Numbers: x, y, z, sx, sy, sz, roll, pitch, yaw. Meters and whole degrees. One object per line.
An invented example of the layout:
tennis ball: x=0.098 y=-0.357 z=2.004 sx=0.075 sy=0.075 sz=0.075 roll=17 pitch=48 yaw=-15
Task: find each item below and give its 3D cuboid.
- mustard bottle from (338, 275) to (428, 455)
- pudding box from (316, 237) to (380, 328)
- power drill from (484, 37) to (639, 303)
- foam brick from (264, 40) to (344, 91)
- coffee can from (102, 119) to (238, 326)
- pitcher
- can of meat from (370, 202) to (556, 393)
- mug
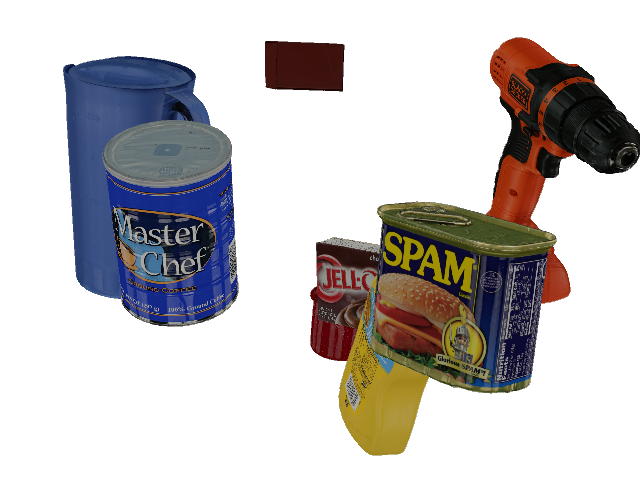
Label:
mustard bottle: x=0.063 y=0.082 z=0.888 sx=0.058 sy=0.192 sz=0.096 roll=1 pitch=38 yaw=-16
pudding box: x=0.048 y=0.049 z=1.158 sx=0.114 sy=0.090 sz=0.039 roll=9 pitch=18 yaw=35
power drill: x=0.179 y=-0.046 z=0.841 sx=0.057 sy=0.188 sz=0.184 roll=-4 pitch=33 yaw=-16
foam brick: x=-0.018 y=-0.189 z=1.159 sx=0.078 sy=0.051 sz=0.053 roll=0 pitch=11 yaw=-15
coffee can: x=-0.121 y=-0.015 z=0.885 sx=0.103 sy=0.140 sz=0.103 roll=0 pitch=33 yaw=0
pitcher: x=-0.194 y=-0.063 z=1.117 sx=0.145 sy=0.243 sz=0.149 roll=1 pitch=23 yaw=-10
can of meat: x=0.075 y=0.030 z=0.592 sx=0.057 sy=0.084 sz=0.102 roll=-7 pitch=18 yaw=-39
mug: x=0.039 y=0.116 z=1.461 sx=0.117 sy=0.081 sz=0.093 roll=18 pitch=25 yaw=30
